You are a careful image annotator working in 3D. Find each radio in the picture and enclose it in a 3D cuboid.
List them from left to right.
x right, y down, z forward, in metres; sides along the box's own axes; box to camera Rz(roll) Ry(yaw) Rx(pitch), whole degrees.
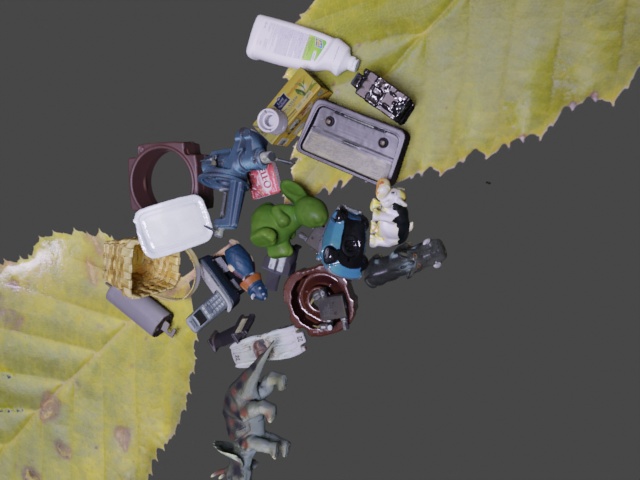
[{"bbox_3d":[0.076,-0.214,1.184,0.230,0.073,0.131,25,104,13],"label":"radio"}]

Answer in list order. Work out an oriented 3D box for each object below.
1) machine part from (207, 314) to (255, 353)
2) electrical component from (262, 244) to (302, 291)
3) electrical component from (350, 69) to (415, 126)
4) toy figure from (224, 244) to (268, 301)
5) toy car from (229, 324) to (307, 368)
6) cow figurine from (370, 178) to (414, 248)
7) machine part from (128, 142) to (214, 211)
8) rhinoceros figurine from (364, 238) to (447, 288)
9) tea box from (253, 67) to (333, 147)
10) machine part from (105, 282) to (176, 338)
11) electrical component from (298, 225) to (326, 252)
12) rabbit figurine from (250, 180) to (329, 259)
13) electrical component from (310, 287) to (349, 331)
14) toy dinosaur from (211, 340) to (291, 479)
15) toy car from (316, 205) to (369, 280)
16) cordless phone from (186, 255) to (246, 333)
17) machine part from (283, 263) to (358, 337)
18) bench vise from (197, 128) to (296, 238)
[{"bbox_3d":[-0.220,0.232,1.338,0.139,0.084,0.039,-29,117,28],"label":"machine part"},{"bbox_3d":[-0.096,0.061,1.286,0.075,0.048,0.119,15,101,17],"label":"electrical component"},{"bbox_3d":[0.131,-0.304,1.135,0.134,0.115,0.058,38,102,11],"label":"electrical component"},{"bbox_3d":[-0.176,0.082,1.308,0.064,0.058,0.154,-31,82,-3],"label":"toy figure"},{"bbox_3d":[-0.126,0.260,1.313,0.202,0.056,0.073,-18,90,20],"label":"toy car"},{"bbox_3d":[0.156,-0.057,1.146,0.098,0.068,0.167,4,135,3],"label":"cow figurine"},{"bbox_3d":[-0.372,-0.141,1.336,0.202,0.087,0.200,1,97,20],"label":"machine part"},{"bbox_3d":[0.181,0.046,1.160,0.190,0.112,0.073,-22,86,27],"label":"rhinoceros figurine"},{"bbox_3d":[-0.060,-0.295,1.209,0.068,0.098,0.169,45,106,8],"label":"tea box"},{"bbox_3d":[-0.473,0.176,1.409,0.243,0.079,0.079,36,105,10],"label":"machine part"},{"bbox_3d":[-0.003,-0.004,1.261,0.094,0.021,0.063,34,105,11],"label":"electrical component"},{"bbox_3d":[-0.056,-0.050,1.209,0.170,0.121,0.159,-17,50,21],"label":"rabbit figurine"},{"bbox_3d":[0.021,0.156,1.202,0.078,0.045,0.102,-4,96,18],"label":"electrical component"},{"bbox_3d":[-0.178,0.427,1.311,0.192,0.131,0.404,1,96,16],"label":"toy dinosaur"},{"bbox_3d":[0.042,0.008,1.187,0.103,0.109,0.161,-11,70,53],"label":"toy car"},{"bbox_3d":[-0.287,0.136,1.342,0.184,0.089,0.146,-40,83,22],"label":"cordless phone"},{"bbox_3d":[0.003,0.137,1.258,0.180,0.056,0.179,2,97,17],"label":"machine part"},{"bbox_3d":[-0.191,-0.123,1.215,0.224,0.128,0.240,2,77,28],"label":"bench vise"}]
